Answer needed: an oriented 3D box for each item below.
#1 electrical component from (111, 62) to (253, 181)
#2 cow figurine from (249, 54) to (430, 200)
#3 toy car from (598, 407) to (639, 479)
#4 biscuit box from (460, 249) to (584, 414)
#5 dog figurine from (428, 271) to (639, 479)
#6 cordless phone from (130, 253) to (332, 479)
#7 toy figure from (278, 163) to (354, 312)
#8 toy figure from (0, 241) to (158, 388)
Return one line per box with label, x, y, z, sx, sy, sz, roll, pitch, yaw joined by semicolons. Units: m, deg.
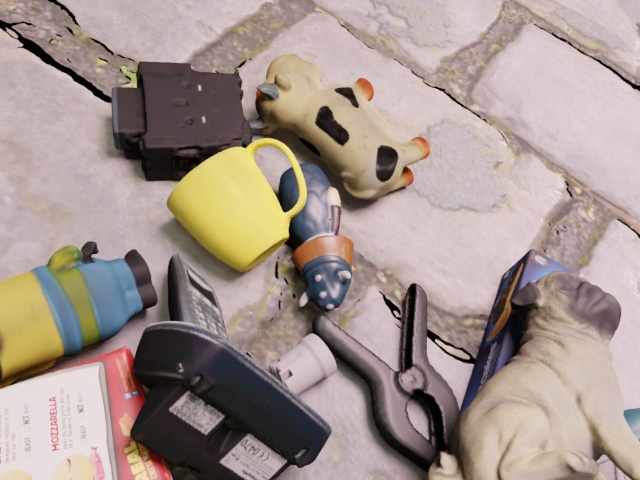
electrical component;-0.141;-0.121;0.548;0.134;0.058;0.115;-5;61;-19
cow figurine;0.009;-0.122;0.580;0.127;0.085;0.195;-30;74;-35
toy car;0.255;0.218;0.452;0.103;0.109;0.161;4;70;13
biscuit box;0.190;0.107;0.509;0.059;0.062;0.203;28;57;3
dog figurine;0.160;0.109;0.419;0.172;0.121;0.191;9;45;-12
cordless phone;-0.077;0.092;0.429;0.089;0.184;0.146;-41;119;5
toy figure;-0.001;-0.003;0.517;0.058;0.064;0.154;2;59;-32
toy figure;-0.214;0.056;0.403;0.180;0.089;0.082;-21;77;-30
